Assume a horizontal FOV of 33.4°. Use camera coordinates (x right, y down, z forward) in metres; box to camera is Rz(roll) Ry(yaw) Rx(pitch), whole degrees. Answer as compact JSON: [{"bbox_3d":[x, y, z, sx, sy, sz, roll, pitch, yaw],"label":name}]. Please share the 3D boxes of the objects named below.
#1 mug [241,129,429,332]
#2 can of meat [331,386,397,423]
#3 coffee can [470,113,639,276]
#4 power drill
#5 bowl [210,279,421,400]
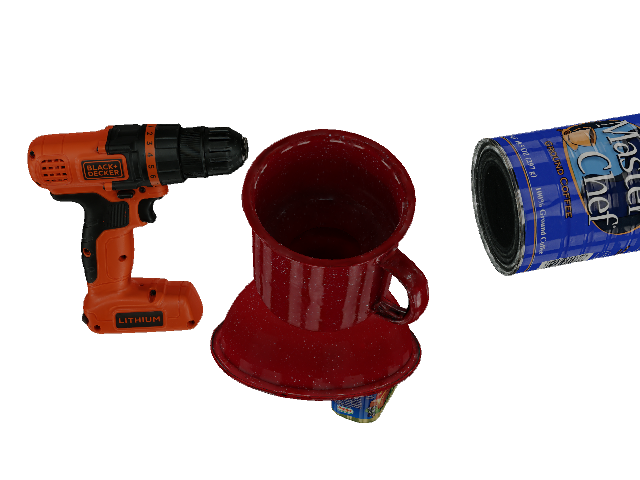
[{"bbox_3d":[0.012,0.005,0.596,0.117,0.093,0.081,35,-30,20],"label":"mug"},{"bbox_3d":[0.049,0.126,1.099,0.057,0.084,0.102,13,28,18],"label":"can of meat"},{"bbox_3d":[0.194,-0.036,0.786,0.140,0.103,0.103,-10,1,-8],"label":"coffee can"},{"bbox_3d":[-0.148,-0.012,0.927,0.184,0.188,0.057,-2,26,3],"label":"power drill"},{"bbox_3d":[-0.002,0.057,0.805,0.162,0.055,0.162,2,22,-1],"label":"bowl"}]
